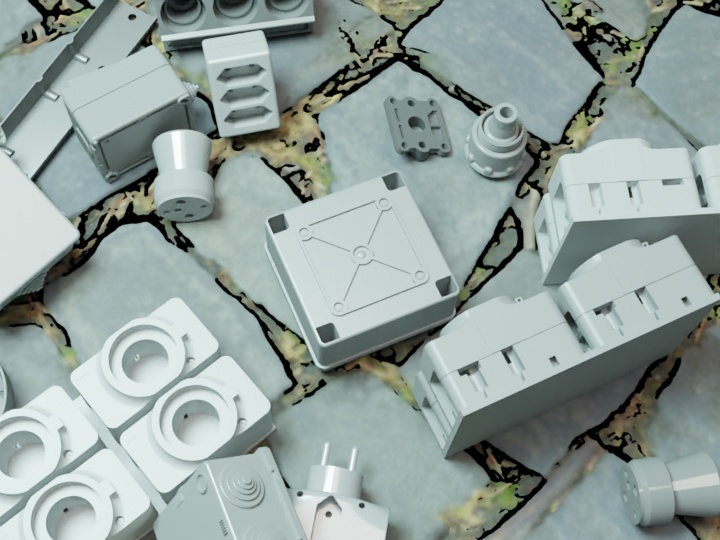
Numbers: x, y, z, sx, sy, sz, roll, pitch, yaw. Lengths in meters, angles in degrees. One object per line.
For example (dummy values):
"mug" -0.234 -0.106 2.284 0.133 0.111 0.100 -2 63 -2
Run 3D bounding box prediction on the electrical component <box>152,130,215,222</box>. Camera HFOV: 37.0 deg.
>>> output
"electrical component" -0.131 -0.069 0.797 0.045 0.045 0.055 -5 67 -5

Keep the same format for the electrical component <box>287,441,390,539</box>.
"electrical component" -0.019 0.152 0.704 0.077 0.043 0.079 10 68 2

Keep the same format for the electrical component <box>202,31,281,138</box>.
"electrical component" -0.094 -0.151 0.828 0.047 0.065 0.076 -11 39 -7

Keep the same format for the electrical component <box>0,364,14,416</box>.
"electrical component" -0.285 0.089 0.723 0.099 0.064 0.099 5 69 -14

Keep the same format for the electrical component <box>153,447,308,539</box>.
"electrical component" -0.080 0.170 0.660 0.048 0.099 0.099 -1 53 -40

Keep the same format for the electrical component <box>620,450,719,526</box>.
"electrical component" 0.207 0.146 0.717 0.055 0.045 0.045 -6 67 -5

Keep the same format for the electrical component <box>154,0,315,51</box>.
"electrical component" -0.102 -0.224 0.855 0.121 0.078 0.063 -9 45 -6

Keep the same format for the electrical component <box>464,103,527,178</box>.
"electrical component" 0.106 -0.102 0.812 0.048 0.062 0.048 1 66 -2

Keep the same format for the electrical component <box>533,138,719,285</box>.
"electrical component" 0.227 -0.043 0.768 0.186 0.105 0.060 -3 66 -4

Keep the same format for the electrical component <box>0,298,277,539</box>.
"electrical component" -0.161 0.116 0.706 0.186 0.060 0.105 -38 73 -17

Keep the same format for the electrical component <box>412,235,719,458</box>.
"electrical component" 0.131 0.049 0.723 0.186 0.105 0.060 -22 69 -12

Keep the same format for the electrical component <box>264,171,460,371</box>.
"electrical component" 0.000 0.000 0.766 0.109 0.056 0.108 -21 69 -11

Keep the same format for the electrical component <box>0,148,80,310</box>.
"electrical component" -0.260 -0.024 0.757 0.100 0.048 0.099 -44 94 -19

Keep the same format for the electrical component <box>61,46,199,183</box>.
"electrical component" -0.169 -0.123 0.810 0.096 0.061 0.061 -31 71 -15
